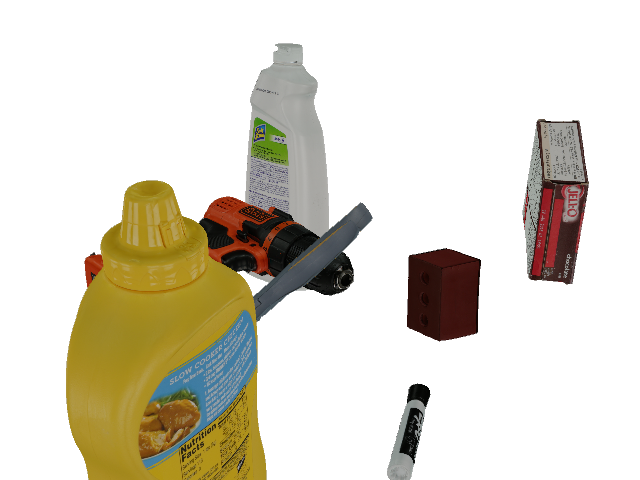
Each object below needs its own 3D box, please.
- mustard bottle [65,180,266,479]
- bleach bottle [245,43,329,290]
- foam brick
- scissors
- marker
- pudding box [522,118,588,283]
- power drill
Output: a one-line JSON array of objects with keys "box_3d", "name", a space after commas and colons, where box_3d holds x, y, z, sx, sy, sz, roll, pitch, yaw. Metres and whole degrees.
[{"box_3d": [-0.063, 0.064, 0.445, 0.058, 0.192, 0.096, 17, 34, 28], "name": "mustard bottle"}, {"box_3d": [-0.032, -0.080, 1.132, 0.103, 0.251, 0.067, 16, 21, 37], "name": "bleach bottle"}, {"box_3d": [0.121, 0.053, 1.049, 0.051, 0.078, 0.053, -11, 19, -33], "name": "foam brick"}, {"box_3d": [-0.040, 0.044, 0.717, 0.201, 0.016, 0.096, -42, 2, -6], "name": "scissors"}, {"box_3d": [0.072, 0.152, 0.862, 0.020, 0.020, 0.121, 0, 25, 14], "name": "marker"}, {"box_3d": [0.185, -0.033, 0.844, 0.039, 0.090, 0.113, 5, 32, 4], "name": "pudding box"}, {"box_3d": [-0.089, 0.027, 0.909, 0.187, 0.057, 0.185, -22, 30, -35], "name": "power drill"}]
